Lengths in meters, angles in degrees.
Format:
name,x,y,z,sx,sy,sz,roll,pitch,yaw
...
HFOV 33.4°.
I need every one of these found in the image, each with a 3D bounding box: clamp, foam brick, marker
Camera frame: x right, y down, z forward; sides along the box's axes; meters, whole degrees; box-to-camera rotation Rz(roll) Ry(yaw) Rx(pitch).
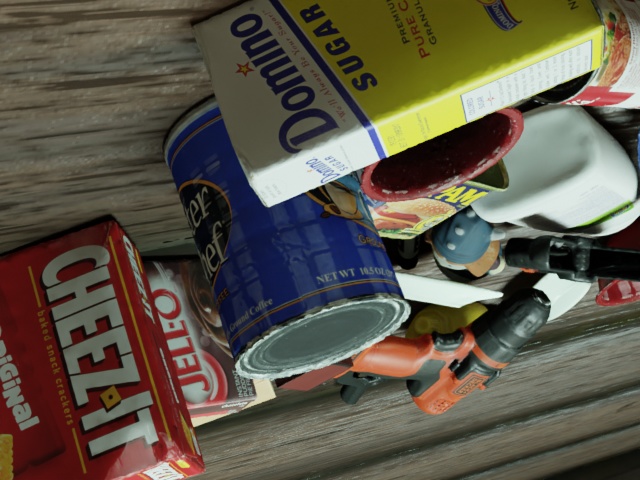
name,x,y,z,sx,sy,sz,roll,pitch,yaw
clamp,0.197,0.014,0.839,0.164,0.036,0.210,8,179,-21
clamp,0.068,0.139,1.176,0.120,0.039,0.171,-23,159,2
foam brick,-0.015,0.083,0.914,0.053,0.078,0.051,-32,154,24
marker,0.073,-0.003,0.866,0.020,0.020,0.121,-19,159,-5

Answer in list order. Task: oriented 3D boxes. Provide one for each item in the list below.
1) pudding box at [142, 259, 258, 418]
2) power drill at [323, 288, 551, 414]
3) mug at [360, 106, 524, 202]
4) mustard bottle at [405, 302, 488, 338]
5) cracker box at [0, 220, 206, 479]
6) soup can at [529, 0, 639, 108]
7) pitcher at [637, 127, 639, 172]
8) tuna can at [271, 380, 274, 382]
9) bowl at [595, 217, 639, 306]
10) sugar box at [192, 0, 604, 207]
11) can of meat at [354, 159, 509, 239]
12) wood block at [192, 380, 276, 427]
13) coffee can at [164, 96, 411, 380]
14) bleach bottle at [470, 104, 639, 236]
name,x,y,z,sx,sy,sz,roll,pitch,yaw
pudding box,-0.102,0.071,0.754,0.089,0.113,0.039,-1,154,-41
power drill,0.099,0.092,0.991,0.187,0.057,0.185,17,131,-30
mug,0.049,-0.073,0.590,0.093,0.081,0.117,-12,157,-21
mustard bottle,0.142,0.104,1.130,0.096,0.058,0.191,-29,157,18
cracker box,-0.200,0.101,0.670,0.213,0.164,0.072,-20,161,-2
soup can,0.169,-0.112,0.625,0.102,0.068,0.069,-3,153,-39
pitcher,0.361,-0.075,0.800,0.242,0.145,0.149,-16,-158,-30
tuna can,-0.060,0.110,0.997,0.086,0.034,0.086,-18,159,-7
bowl,0.348,0.009,1.095,0.162,0.055,0.162,-18,158,-7
sugar box,0.035,-0.094,0.513,0.176,0.093,0.048,-23,158,3
can of meat,0.062,-0.043,0.710,0.084,0.057,0.101,-32,156,33
wood block,-0.149,0.109,0.839,0.206,0.090,0.091,-20,159,-4
coffee can,-0.021,-0.005,0.609,0.102,0.140,0.103,-18,158,-7
bleach bottle,0.197,-0.039,0.837,0.103,0.068,0.250,-22,163,22
